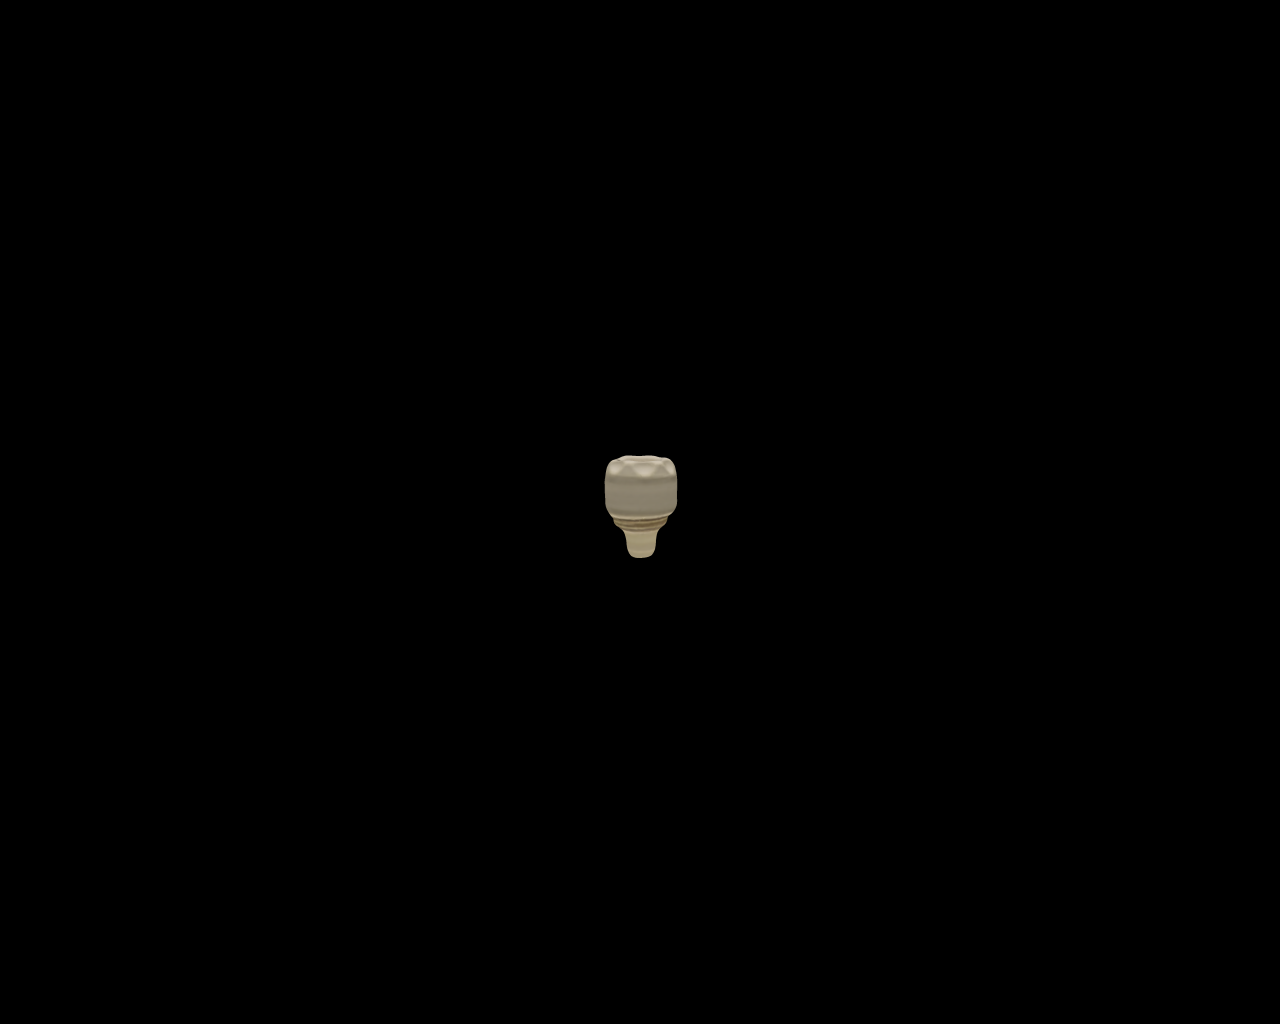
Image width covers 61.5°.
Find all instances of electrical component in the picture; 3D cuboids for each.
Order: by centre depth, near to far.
[{"bbox_3d":[0.001,-0.003,0.650,0.043,0.062,0.043,0,10,0],"label":"electrical component"}]
